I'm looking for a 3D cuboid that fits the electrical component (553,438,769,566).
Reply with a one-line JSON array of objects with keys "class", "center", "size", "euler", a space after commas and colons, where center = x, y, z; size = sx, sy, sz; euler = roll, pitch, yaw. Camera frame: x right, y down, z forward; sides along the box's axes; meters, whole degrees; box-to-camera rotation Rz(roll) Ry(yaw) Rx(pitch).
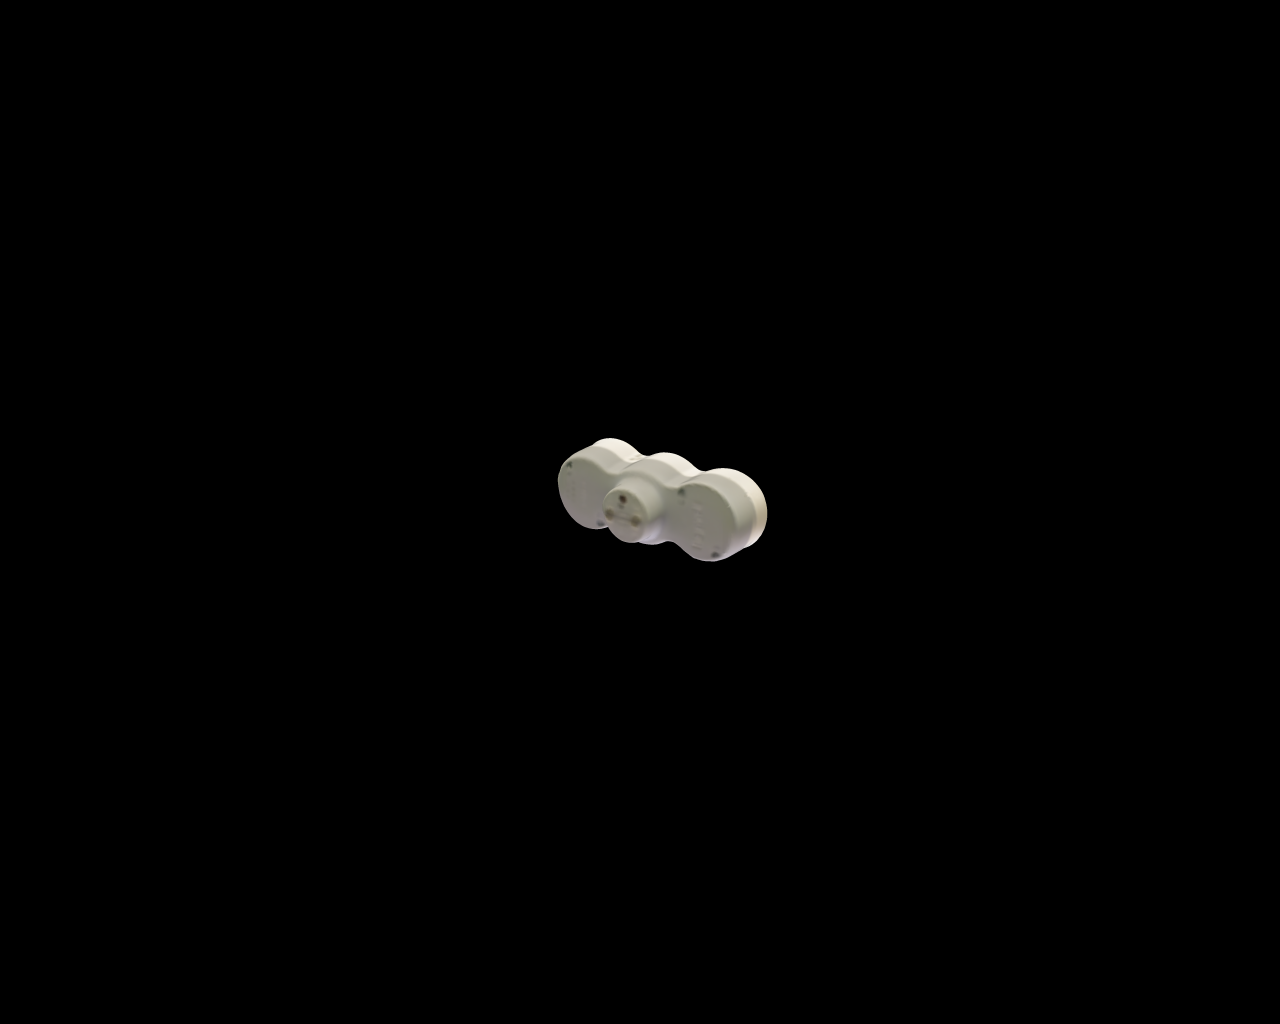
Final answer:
[{"class": "electrical component", "center": [0.001, -0.003, 0.650], "size": [0.138, 0.052, 0.074], "euler": [16, 27, 34]}]
